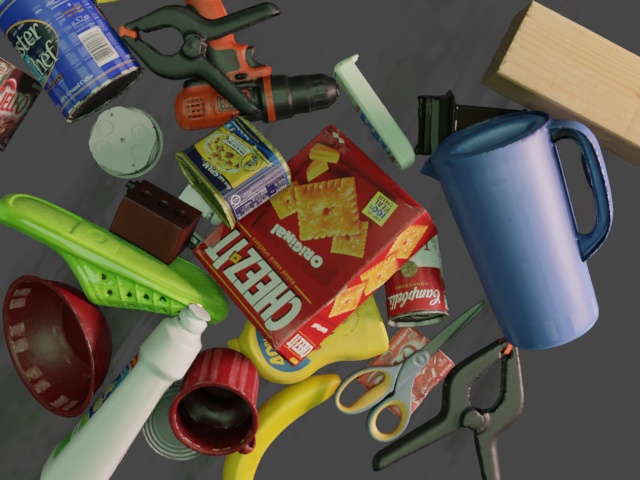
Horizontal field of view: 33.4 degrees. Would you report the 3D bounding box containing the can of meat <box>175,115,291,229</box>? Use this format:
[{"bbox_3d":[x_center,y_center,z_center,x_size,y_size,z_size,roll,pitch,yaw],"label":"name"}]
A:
[{"bbox_3d":[-0.091,-0.075,1.134,0.084,0.057,0.102,-36,58,-12],"label":"can of meat"}]

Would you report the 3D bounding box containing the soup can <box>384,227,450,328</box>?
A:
[{"bbox_3d":[0.103,0.040,1.178,0.068,0.068,0.102,-5,73,-3],"label":"soup can"}]

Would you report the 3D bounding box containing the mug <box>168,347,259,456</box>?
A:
[{"bbox_3d":[-0.102,0.176,1.135,0.093,0.081,0.117,-29,112,15],"label":"mug"}]

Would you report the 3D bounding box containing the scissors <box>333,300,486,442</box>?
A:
[{"bbox_3d":[0.113,0.153,1.188,0.201,0.016,0.096,-26,93,0],"label":"scissors"}]

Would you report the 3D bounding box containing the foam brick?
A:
[{"bbox_3d":[-0.178,-0.020,1.162,0.078,0.053,0.051,29,121,4],"label":"foam brick"}]

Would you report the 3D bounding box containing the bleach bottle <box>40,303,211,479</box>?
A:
[{"bbox_3d":[-0.198,0.167,1.134,0.068,0.102,0.251,36,104,-7],"label":"bleach bottle"}]

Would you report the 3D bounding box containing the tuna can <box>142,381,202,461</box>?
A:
[{"bbox_3d":[-0.156,0.202,1.200,0.086,0.034,0.086,0,91,-3],"label":"tuna can"}]

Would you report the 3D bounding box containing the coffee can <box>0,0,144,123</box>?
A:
[{"bbox_3d":[-0.272,-0.213,1.151,0.103,0.103,0.140,-36,93,-2],"label":"coffee can"}]

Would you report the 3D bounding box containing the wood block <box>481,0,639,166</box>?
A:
[{"bbox_3d":[0.296,-0.171,1.184,0.206,0.090,0.091,28,89,-3],"label":"wood block"}]

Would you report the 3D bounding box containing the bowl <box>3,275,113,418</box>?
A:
[{"bbox_3d":[-0.275,0.108,1.157,0.055,0.162,0.162,-22,93,-45],"label":"bowl"}]

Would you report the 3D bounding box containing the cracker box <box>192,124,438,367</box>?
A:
[{"bbox_3d":[-0.008,0.001,1.148,0.213,0.072,0.164,-42,60,-2],"label":"cracker box"}]

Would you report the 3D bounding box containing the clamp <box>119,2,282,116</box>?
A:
[{"bbox_3d":[-0.128,-0.195,1.137,0.171,0.039,0.120,3,89,7],"label":"clamp"}]

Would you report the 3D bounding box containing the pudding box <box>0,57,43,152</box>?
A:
[{"bbox_3d":[-0.347,-0.147,1.144,0.039,0.113,0.090,33,90,0],"label":"pudding box"}]

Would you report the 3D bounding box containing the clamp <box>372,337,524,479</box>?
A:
[{"bbox_3d":[0.179,0.212,1.213,0.164,0.036,0.210,32,91,-4],"label":"clamp"}]

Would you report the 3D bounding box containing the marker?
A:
[{"bbox_3d":[-0.171,-0.024,1.201,0.121,0.020,0.020,42,89,-3],"label":"marker"}]

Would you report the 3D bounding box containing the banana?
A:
[{"bbox_3d":[-0.055,0.221,1.206,0.069,0.037,0.198,33,90,-18],"label":"banana"}]

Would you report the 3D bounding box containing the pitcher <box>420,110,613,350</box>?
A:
[{"bbox_3d":[0.225,-0.011,1.144,0.144,0.149,0.243,-27,107,-18],"label":"pitcher"}]

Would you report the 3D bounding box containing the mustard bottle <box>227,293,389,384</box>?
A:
[{"bbox_3d":[-0.026,0.107,1.189,0.191,0.058,0.096,-19,75,-1],"label":"mustard bottle"}]

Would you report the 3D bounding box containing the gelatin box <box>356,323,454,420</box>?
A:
[{"bbox_3d":[0.096,0.149,1.211,0.073,0.030,0.089,42,89,-3],"label":"gelatin box"}]

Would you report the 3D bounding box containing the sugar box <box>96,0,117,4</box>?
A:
[{"bbox_3d":[-0.209,-0.347,1.152,0.093,0.048,0.176,-11,73,-2],"label":"sugar box"}]

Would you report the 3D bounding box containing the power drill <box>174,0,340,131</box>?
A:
[{"bbox_3d":[-0.080,-0.221,1.182,0.184,0.057,0.187,-9,92,-2],"label":"power drill"}]
